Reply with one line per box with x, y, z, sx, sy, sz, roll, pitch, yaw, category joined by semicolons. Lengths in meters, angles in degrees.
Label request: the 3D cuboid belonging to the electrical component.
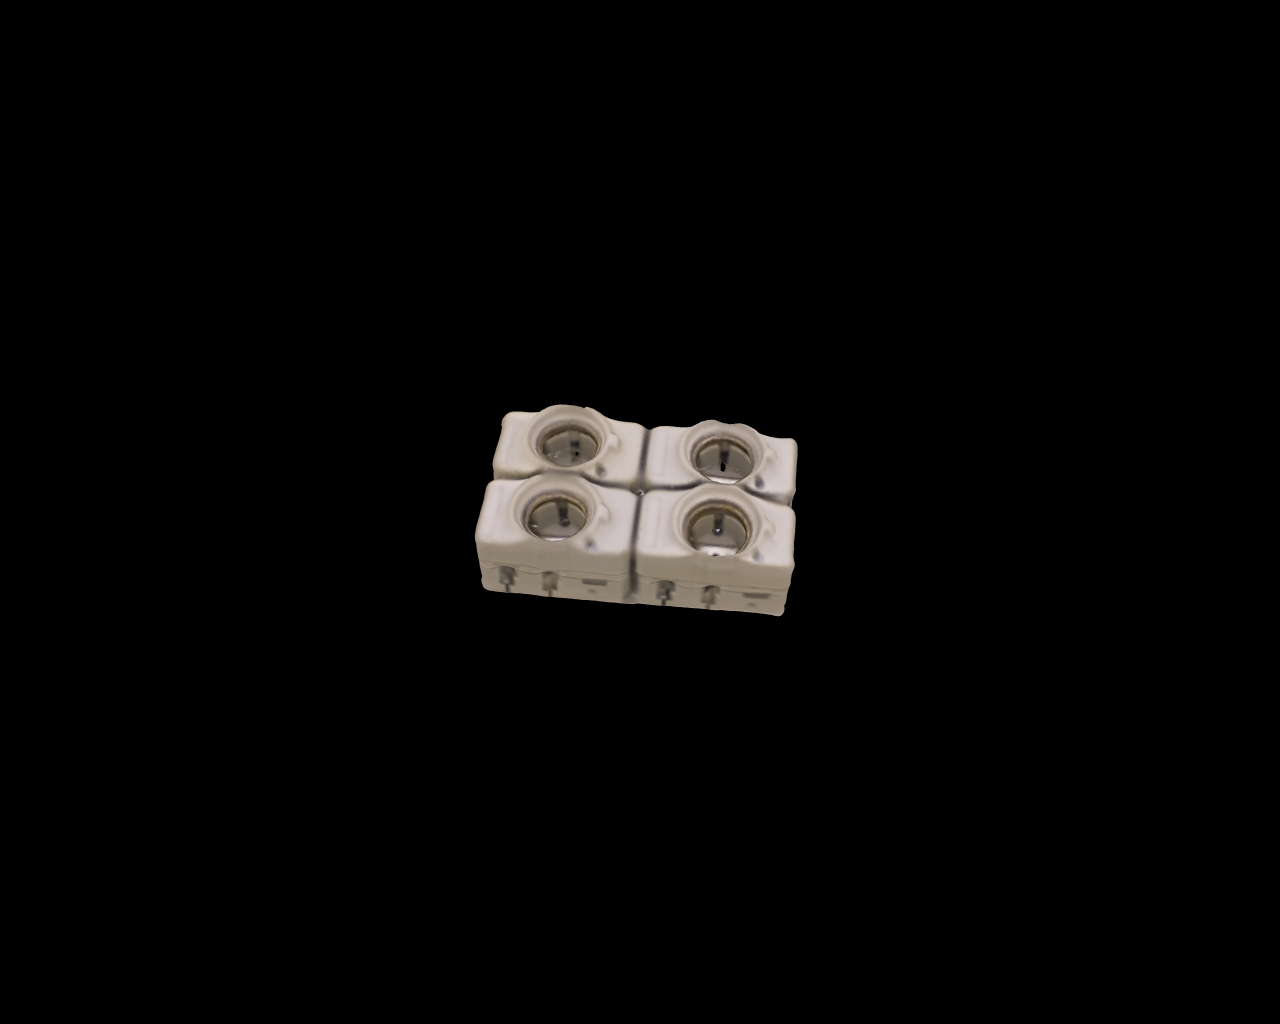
0.001;-0.003;0.650;0.186;0.105;0.060;5;-37;4;electrical component
